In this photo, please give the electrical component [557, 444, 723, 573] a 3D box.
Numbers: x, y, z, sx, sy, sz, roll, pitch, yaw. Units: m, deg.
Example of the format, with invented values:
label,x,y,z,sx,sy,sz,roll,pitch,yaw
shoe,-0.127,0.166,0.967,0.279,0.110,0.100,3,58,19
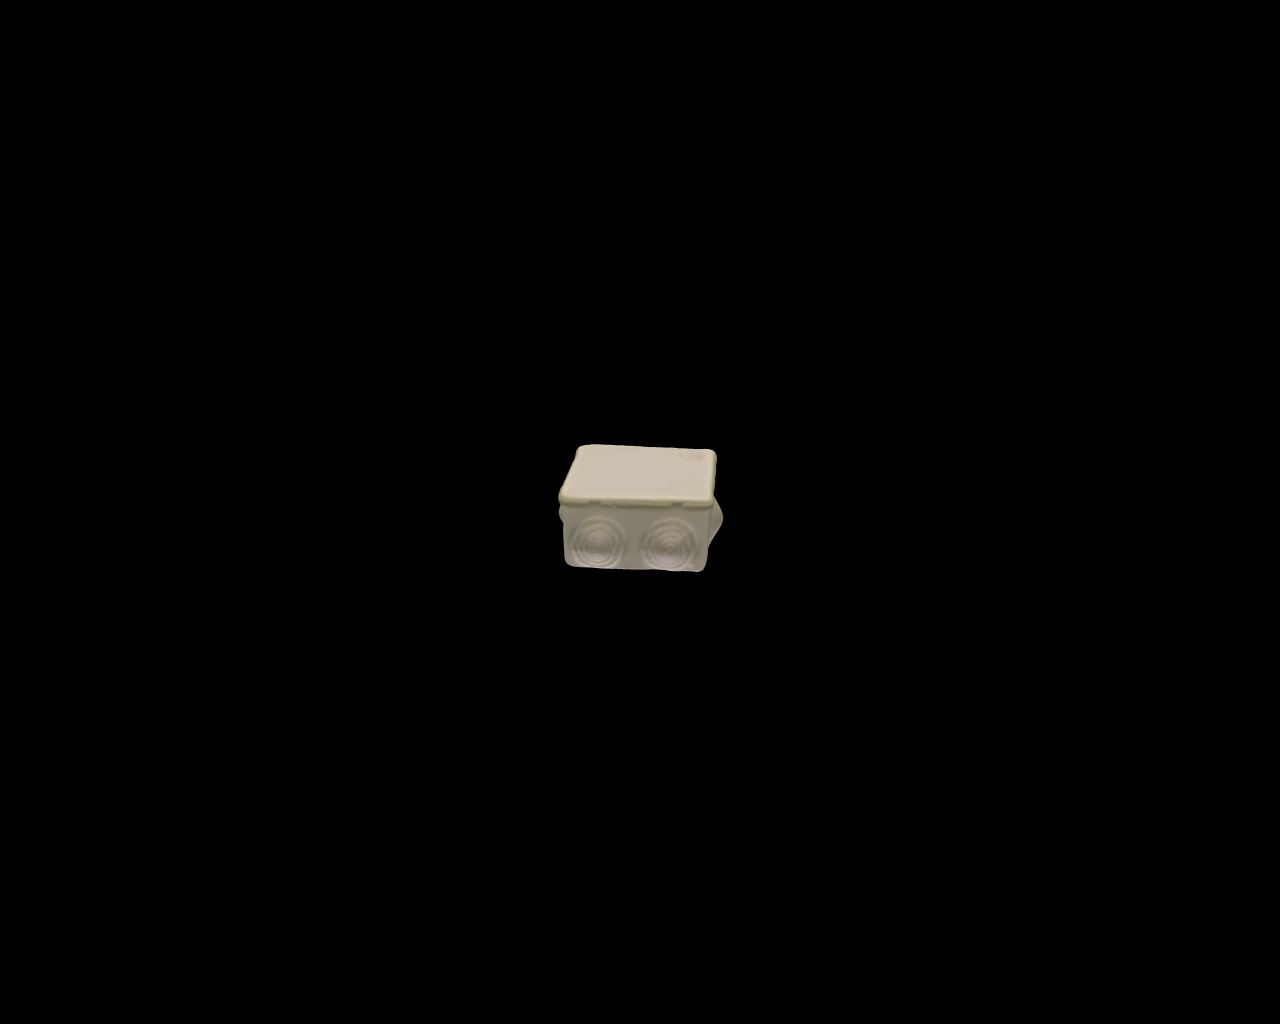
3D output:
label,x,y,z,sx,sy,sz,roll,pitch,yaw
electrical component,0.001,-0.003,0.650,0.100,0.048,0.100,2,24,5
